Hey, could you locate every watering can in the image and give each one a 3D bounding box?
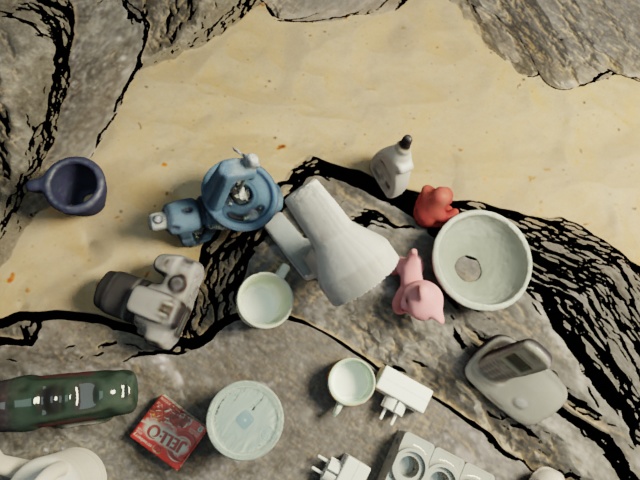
[{"bbox_3d":[-0.362,0.332,0.748,0.173,0.194,0.101,10,75,-3],"label":"watering can"}]

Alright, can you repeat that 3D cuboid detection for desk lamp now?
[{"bbox_3d":[0.008,0.003,0.861,0.118,0.213,0.203,-38,82,-13],"label":"desk lamp"}]

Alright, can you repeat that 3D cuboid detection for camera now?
[{"bbox_3d":[-0.263,0.080,0.871,0.137,0.101,0.143,20,74,0],"label":"camera"}]

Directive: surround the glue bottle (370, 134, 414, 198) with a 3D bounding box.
[{"bbox_3d":[0.124,-0.128,0.927,0.037,0.173,0.078,-25,79,-11],"label":"glue bottle"}]

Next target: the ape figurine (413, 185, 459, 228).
[{"bbox_3d":[0.197,-0.061,0.960,0.076,0.092,0.078,-25,79,-11],"label":"ape figurine"}]

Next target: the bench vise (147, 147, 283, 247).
[{"bbox_3d":[-0.149,-0.053,0.856,0.207,0.219,0.121,-36,82,-13],"label":"bench vise"}]

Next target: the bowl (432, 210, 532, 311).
[{"bbox_3d":[0.258,0.039,0.949,0.167,0.074,0.167,1,75,-5],"label":"bowl"}]

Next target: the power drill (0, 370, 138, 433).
[{"bbox_3d":[-0.355,0.218,0.770,0.230,0.208,0.075,-7,76,-7],"label":"power drill"}]

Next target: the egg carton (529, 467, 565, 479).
[{"bbox_3d":[0.344,0.427,0.861,0.107,0.069,0.150,28,75,2],"label":"egg carton"}]

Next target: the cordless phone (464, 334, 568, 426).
[{"bbox_3d":[0.311,0.206,0.854,0.147,0.185,0.094,38,75,5],"label":"cordless phone"}]

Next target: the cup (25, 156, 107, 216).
[{"bbox_3d":[-0.387,-0.073,0.901,0.118,0.095,0.092,-2,76,-6],"label":"cup"}]

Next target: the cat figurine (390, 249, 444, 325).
[{"bbox_3d":[0.155,0.076,0.907,0.067,0.117,0.128,-7,76,-7],"label":"cat figurine"}]
